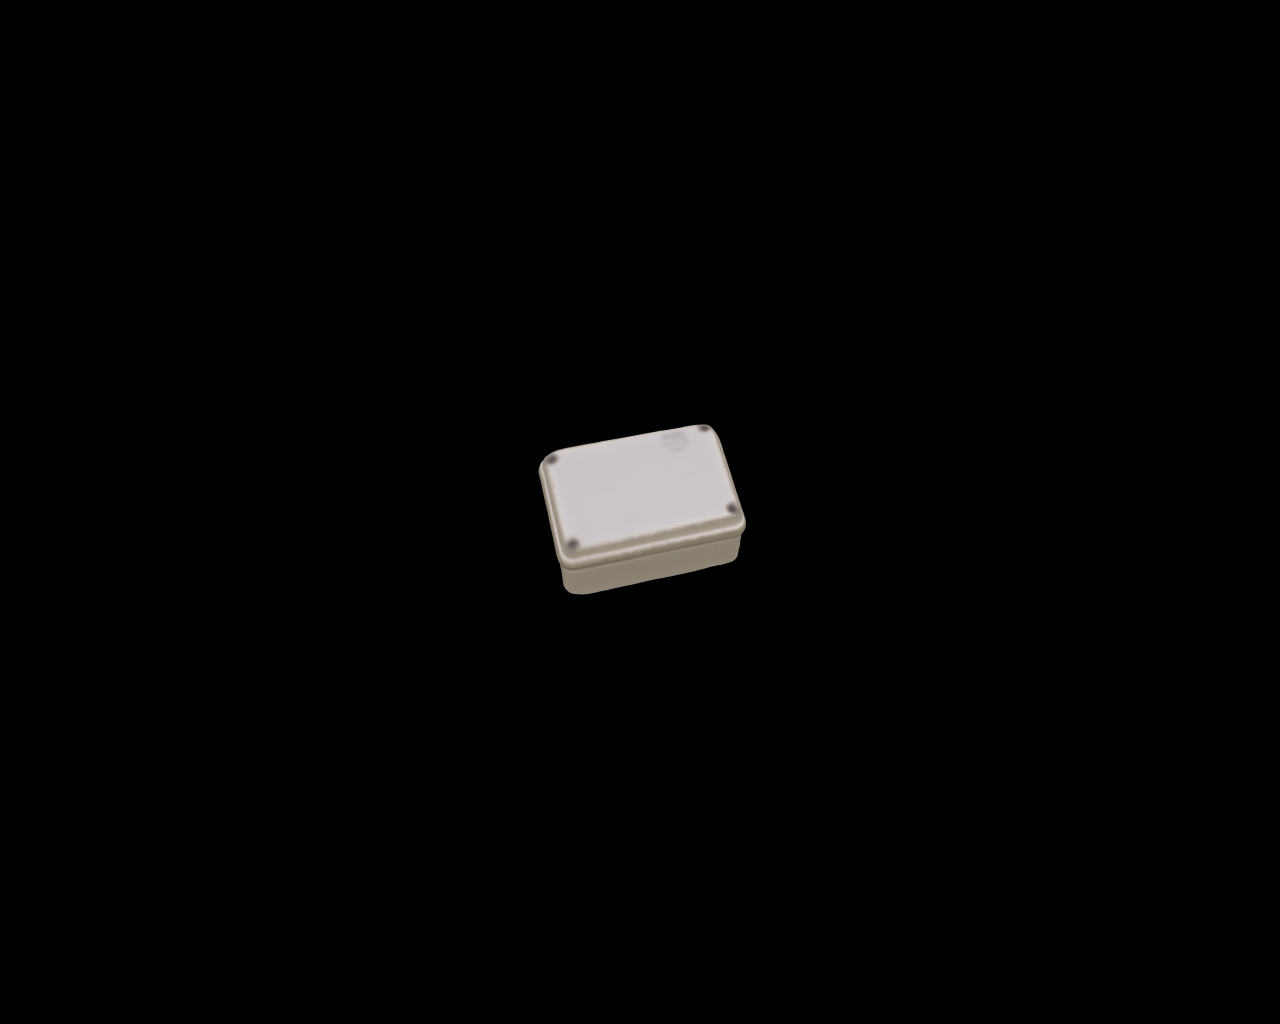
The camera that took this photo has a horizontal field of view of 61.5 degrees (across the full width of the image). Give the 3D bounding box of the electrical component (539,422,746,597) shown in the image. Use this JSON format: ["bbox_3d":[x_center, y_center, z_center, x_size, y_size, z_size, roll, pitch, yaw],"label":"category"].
[{"bbox_3d":[0.001,-0.003,0.650,0.113,0.078,0.057,-11,-30,-6],"label":"electrical component"}]
